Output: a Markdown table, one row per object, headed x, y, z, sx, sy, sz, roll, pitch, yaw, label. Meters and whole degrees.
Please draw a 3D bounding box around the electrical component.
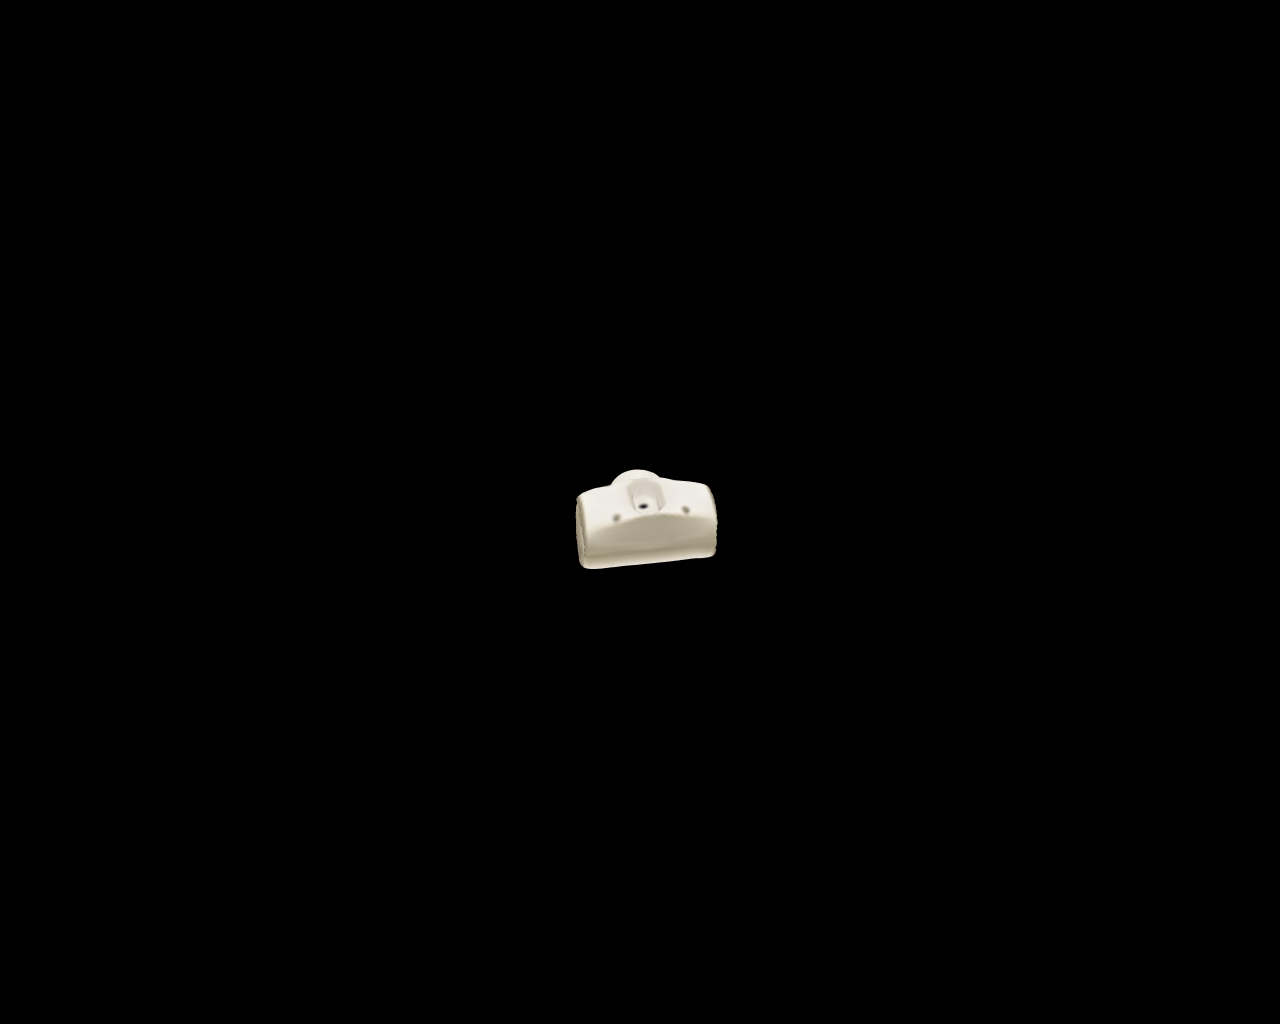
| x | y | z | sx | sy | sz | roll | pitch | yaw | label |
| --- | --- | --- | --- | --- | --- | --- | --- | --- | --- |
| 0.001 | -0.003 | 0.650 | 0.077 | 0.043 | 0.079 | -5 | 36 | -7 | electrical component |
